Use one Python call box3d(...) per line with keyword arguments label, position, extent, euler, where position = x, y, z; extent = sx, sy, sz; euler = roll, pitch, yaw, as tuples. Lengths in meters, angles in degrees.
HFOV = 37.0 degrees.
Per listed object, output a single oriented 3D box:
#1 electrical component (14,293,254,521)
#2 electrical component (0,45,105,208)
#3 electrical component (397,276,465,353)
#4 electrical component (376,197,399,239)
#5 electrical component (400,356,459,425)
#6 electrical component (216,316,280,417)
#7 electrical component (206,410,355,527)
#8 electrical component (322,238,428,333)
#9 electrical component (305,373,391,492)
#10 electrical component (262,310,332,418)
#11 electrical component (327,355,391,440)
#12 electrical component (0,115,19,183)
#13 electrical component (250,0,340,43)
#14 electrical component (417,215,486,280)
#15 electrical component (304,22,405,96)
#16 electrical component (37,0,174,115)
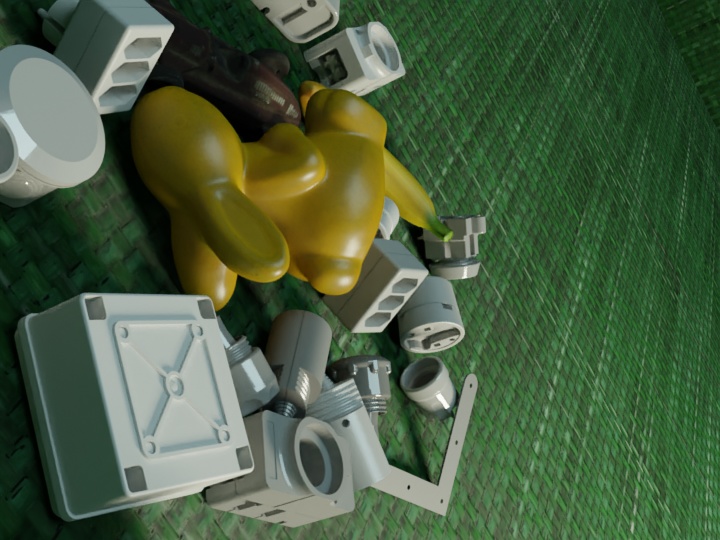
box3d(label="electrical component", position=(-0.120, 0.071, 0.584), extent=(0.109, 0.056, 0.108), euler=(4, 67, -59))
box3d(label="electrical component", position=(-0.183, -0.077, 0.586), extent=(0.080, 0.051, 0.080), euler=(39, 39, -42))
box3d(label="electrical component", position=(0.058, 0.038, 0.918), extent=(0.055, 0.055, 0.047), euler=(31, 41, -48))
box3d(label="electrical component", position=(0.010, -0.037, 0.902), extent=(0.044, 0.044, 0.065), euler=(60, 24, -14))
box3d(label="electrical component", position=(0.061, 0.101, 0.893), extent=(0.046, 0.040, 0.040), euler=(57, 30, -30))
box3d(label="electrical component", position=(-0.081, 0.059, 0.673), extent=(0.062, 0.043, 0.043), euler=(62, 29, -7))
box3d(label="electrical component", position=(-0.046, 0.125, 0.674), extent=(0.089, 0.056, 0.050), euler=(30, 46, -49))
box3d(label="electrical component", position=(0.000, 0.000, 0.842), extent=(0.076, 0.065, 0.047), euler=(46, 20, 24))
box3d(label="electrical component", position=(-0.013, 0.111, 0.753), extent=(0.043, 0.043, 0.081), euler=(-23, 90, -62))
box3d(label="electrical component", position=(-0.046, 0.071, 0.726), extent=(0.043, 0.043, 0.081), euler=(49, 33, -31))
box3d(label="electrical component", position=(0.002, 0.095, 0.792), extent=(0.048, 0.048, 0.062), euler=(15, 65, -56))
box3d(label="electrical component", position=(-0.204, -0.054, 0.530), extent=(0.045, 0.055, 0.045), euler=(39, 39, -42))
box3d(label="electrical component", position=(-0.061, -0.250, 0.916), extent=(0.095, 0.054, 0.059), euler=(42, 38, -39))
box3d(label="electrical component", position=(0.087, -0.021, 1.006), extent=(0.048, 0.066, 0.055), euler=(-19, 107, -62))
box3d(label="electrical component", position=(0.000, -0.189, 0.976), extent=(0.089, 0.056, 0.050), euler=(-28, 95, -62))
box3d(label="electrical component", position=(-0.167, -0.144, 0.656), extent=(0.077, 0.065, 0.047), euler=(41, 26, 12))
